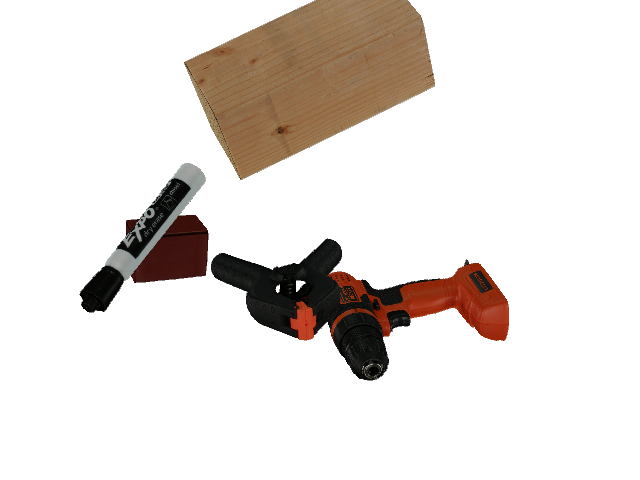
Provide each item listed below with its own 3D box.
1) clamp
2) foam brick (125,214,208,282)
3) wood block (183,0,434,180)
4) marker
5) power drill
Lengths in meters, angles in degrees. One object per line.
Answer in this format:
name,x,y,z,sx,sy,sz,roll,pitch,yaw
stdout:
clamp,-0.038,0.039,0.918,0.120,0.039,0.171,-10,17,1
foam brick,-0.160,0.008,1.110,0.078,0.051,0.053,-5,22,-18
wood block,-0.008,-0.155,0.998,0.206,0.090,0.091,-26,-40,-6
marker,-0.111,-0.002,0.666,0.020,0.020,0.121,0,44,40
power drill,0.101,0.081,1.137,0.187,0.057,0.184,-5,28,-10
